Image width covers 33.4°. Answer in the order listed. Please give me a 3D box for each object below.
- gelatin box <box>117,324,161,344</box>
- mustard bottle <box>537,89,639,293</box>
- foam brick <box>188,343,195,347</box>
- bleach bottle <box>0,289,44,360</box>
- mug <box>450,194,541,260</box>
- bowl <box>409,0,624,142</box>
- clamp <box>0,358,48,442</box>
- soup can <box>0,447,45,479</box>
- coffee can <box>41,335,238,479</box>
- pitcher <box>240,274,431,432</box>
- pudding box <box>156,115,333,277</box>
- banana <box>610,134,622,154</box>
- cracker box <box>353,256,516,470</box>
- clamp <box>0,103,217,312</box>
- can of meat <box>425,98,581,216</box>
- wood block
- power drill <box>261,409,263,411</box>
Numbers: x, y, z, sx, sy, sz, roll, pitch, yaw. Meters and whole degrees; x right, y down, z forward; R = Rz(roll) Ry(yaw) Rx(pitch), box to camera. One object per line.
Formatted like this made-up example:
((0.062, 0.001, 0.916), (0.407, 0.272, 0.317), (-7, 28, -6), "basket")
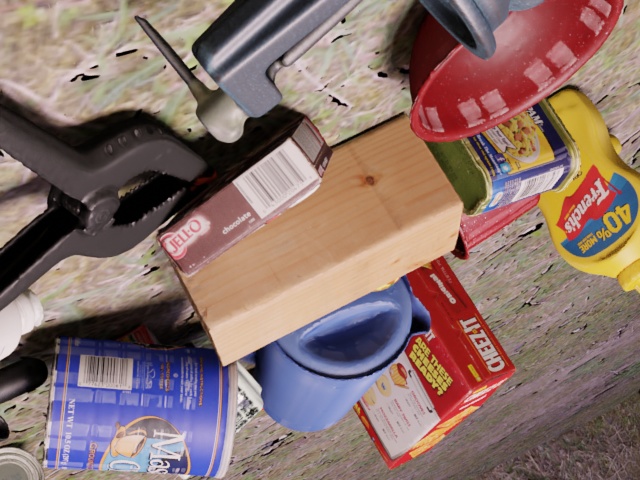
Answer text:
((-0.170, 0.113, 0.937), (0.073, 0.030, 0.089), (-29, 160, -5), "gelatin box")
((0.235, -0.029, 0.913), (0.096, 0.192, 0.058), (-41, 157, 27), "mustard bottle")
((-0.128, 0.143, 1.026), (0.051, 0.053, 0.078), (-27, 160, -7), "foam brick")
((-0.280, 0.083, 0.645), (0.103, 0.068, 0.250), (-30, 176, 41), "bleach bottle")
((0.124, -0.052, 0.882), (0.081, 0.093, 0.117), (-33, 124, -7), "mug")
((0.117, -0.135, 0.707), (0.162, 0.055, 0.162), (-26, 159, -11), "bowl")
((-0.301, 0.145, 0.826), (0.171, 0.039, 0.120), (-13, 148, -31), "clamp")
((-0.301, 0.247, 1.017), (0.068, 0.068, 0.102), (-17, 155, -30), "soup can")
((-0.142, 0.131, 0.838), (0.140, 0.103, 0.103), (6, 148, -13), "coffee can")
((-0.010, 0.099, 1.003), (0.144, 0.149, 0.243), (-38, 167, -22), "pitcher")
((-0.048, -0.031, 0.705), (0.113, 0.039, 0.090), (-33, -169, 13), "pudding box")
((0.223, -0.061, 1.042), (0.197, 0.037, 0.070), (-25, 158, -14), "banana")
((0.094, 0.123, 1.118), (0.072, 0.164, 0.214), (-19, 157, -31), "cracker box")
((-0.144, -0.014, 0.620), (0.209, 0.036, 0.165), (-14, 137, -55), "clamp")
((0.131, -0.074, 0.803), (0.083, 0.102, 0.057), (-18, 157, -23), "can of meat")
((-0.005, 0.001, 0.810), (0.206, 0.091, 0.090), (-26, 159, -9), "wood block")
((-0.077, 0.187, 1.192), (0.187, 0.057, 0.184), (-26, 156, -19), "power drill")
